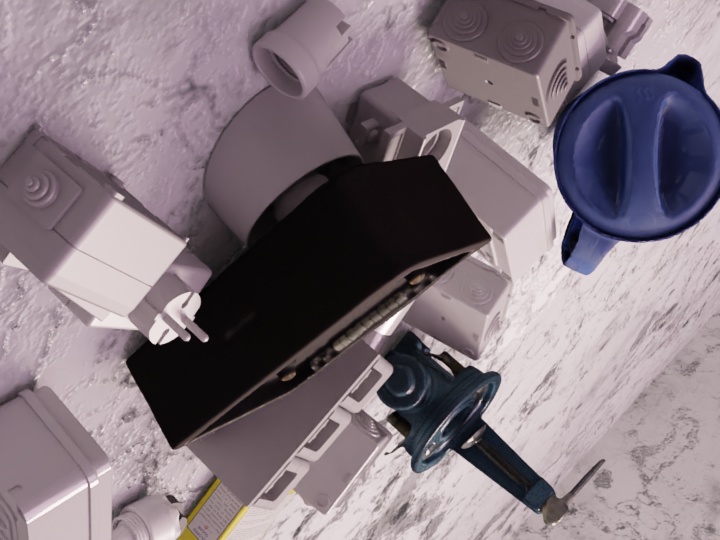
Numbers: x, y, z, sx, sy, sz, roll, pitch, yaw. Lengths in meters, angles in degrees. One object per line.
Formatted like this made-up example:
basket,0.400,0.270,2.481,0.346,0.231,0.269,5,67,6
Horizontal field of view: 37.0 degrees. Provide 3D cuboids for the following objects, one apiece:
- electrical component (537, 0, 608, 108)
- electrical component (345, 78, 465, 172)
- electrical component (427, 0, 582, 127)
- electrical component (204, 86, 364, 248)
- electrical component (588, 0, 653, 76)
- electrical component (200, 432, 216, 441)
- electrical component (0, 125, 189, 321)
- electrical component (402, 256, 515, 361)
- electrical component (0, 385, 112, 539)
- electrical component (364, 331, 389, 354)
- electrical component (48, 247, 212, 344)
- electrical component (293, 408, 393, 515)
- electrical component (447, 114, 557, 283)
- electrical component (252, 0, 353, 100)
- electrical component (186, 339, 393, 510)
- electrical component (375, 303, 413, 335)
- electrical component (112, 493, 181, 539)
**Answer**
electrical component,0.149,-0.180,0.821,0.061,0.062,0.096,-49,158,-2
electrical component,0.019,-0.067,0.753,0.079,0.063,0.121,-30,150,-40
electrical component,0.099,-0.147,0.734,0.048,0.100,0.099,-61,159,-7
electrical component,-0.048,-0.061,0.668,0.099,0.064,0.099,-36,166,-11
electrical component,0.205,-0.200,0.904,0.057,0.058,0.078,-59,157,14
electrical component,-0.121,0.104,0.792,0.040,0.040,0.046,-43,162,-16
electrical component,-0.141,-0.020,0.525,0.061,0.062,0.096,-51,158,-1
electrical component,0.087,0.029,0.991,0.048,0.100,0.099,-52,162,-29
electrical component,-0.194,0.134,0.650,0.057,0.078,0.113,-30,151,-34
electrical component,0.003,0.065,0.967,0.046,0.040,0.040,-62,156,12
electrical component,-0.117,0.016,0.611,0.047,0.076,0.083,-54,158,10
electrical component,-0.034,0.159,0.969,0.099,0.100,0.048,-54,170,10
electrical component,0.100,-0.056,0.865,0.056,0.109,0.108,-45,158,-6
electrical component,-0.031,-0.125,0.601,0.046,0.040,0.040,-49,159,-20
electrical component,-0.058,0.101,0.840,0.150,0.089,0.061,-49,158,-3
electrical component,0.031,0.011,0.928,0.081,0.043,0.043,-56,157,14
electrical component,-0.175,0.205,0.845,0.062,0.043,0.043,-21,144,-48
